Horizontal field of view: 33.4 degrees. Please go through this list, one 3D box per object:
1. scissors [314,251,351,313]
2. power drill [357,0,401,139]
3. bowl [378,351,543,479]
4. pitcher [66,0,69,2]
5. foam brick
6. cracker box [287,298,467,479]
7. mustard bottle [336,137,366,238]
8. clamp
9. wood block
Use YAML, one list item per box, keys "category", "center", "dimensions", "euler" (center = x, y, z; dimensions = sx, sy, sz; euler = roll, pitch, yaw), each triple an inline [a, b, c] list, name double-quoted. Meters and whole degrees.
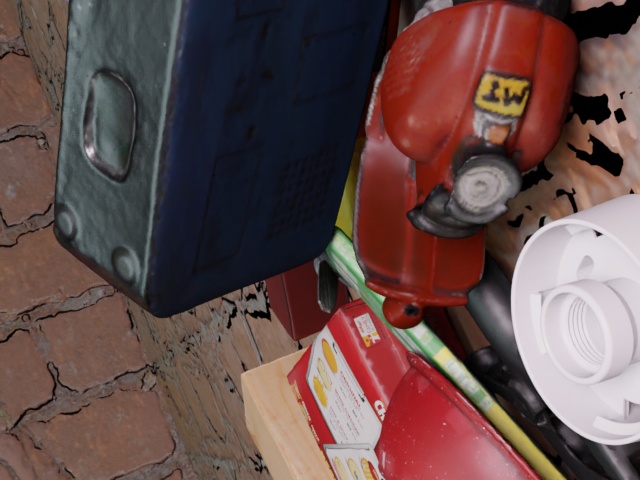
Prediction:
- category: "scissors"
  center: [-0.005, 0.001, 0.689]
  dimensions: [0.096, 0.016, 0.201]
  euler: [54, -171, 6]
- category: "power drill"
  center: [-0.045, -0.107, 0.597]
  dimensions: [0.188, 0.057, 0.184]
  euler: [17, 108, 41]
- category: "bowl"
  center: [0.079, 0.134, 0.543]
  dimensions: [0.162, 0.055, 0.162]
  euler: [49, 176, 5]
- category: "pitcher"
  center: [-0.142, -0.266, 0.675]
  dimensions: [0.243, 0.149, 0.145]
  euler: [98, 151, -48]
- category: "foam brick"
  center: [-0.013, 0.030, 0.853]
  dimensions: [0.051, 0.053, 0.078]
  euler: [-132, 27, -51]
- category: "cracker box"
  center: [0.055, 0.133, 0.731]
  dimensions: [0.164, 0.072, 0.214]
  euler: [64, 163, 12]
- category: "mustard bottle"
  center: [0.004, -0.055, 0.675]
  dimensions: [0.192, 0.058, 0.096]
  euler: [46, 166, 55]
- category: "clamp"
  center: [0.112, 0.074, 0.530]
  dimensions: [0.172, 0.039, 0.120]
  euler: [54, 175, 38]
- category: "wood block"
  center: [0.016, 0.200, 0.907]
  dimensions: [0.091, 0.090, 0.206]
  euler: [88, 156, -49]
